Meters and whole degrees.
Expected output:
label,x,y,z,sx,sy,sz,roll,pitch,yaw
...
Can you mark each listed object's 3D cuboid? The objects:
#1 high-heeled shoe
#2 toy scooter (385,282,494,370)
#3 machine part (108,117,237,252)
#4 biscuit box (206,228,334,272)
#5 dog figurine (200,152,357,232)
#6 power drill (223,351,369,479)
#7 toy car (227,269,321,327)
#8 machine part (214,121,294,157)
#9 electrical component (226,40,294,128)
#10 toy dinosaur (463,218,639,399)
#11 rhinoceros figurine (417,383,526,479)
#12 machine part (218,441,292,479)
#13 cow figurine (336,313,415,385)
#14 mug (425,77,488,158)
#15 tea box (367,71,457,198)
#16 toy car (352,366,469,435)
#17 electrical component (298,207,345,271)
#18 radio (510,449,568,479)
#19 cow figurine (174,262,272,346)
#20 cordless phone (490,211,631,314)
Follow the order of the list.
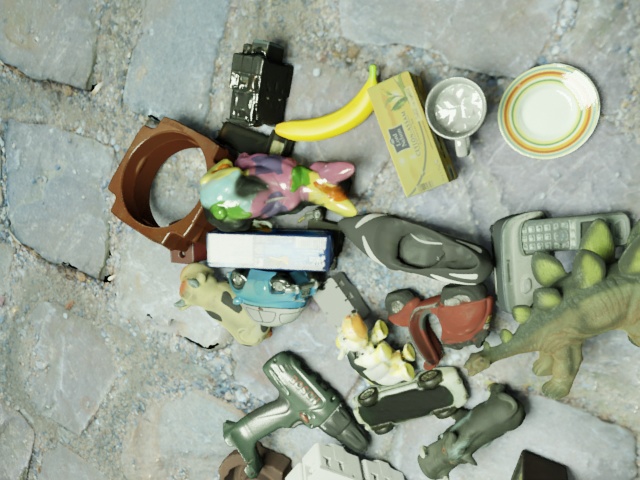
label,x,y,z,sx,sy,sz,roll,pitch,yaw
high-heeled shoe,0.132,0.010,0.803,0.249,0.145,0.086,15,92,14
toy scooter,0.191,0.136,0.836,0.184,0.075,0.135,-14,90,40
machine part,-0.254,-0.096,0.947,0.202,0.087,0.201,29,89,23
biscuit box,-0.078,0.014,0.871,0.203,0.063,0.059,2,99,6
dog figurine,-0.053,-0.076,0.844,0.219,0.191,0.108,5,114,25
power drill,-0.056,0.332,0.958,0.207,0.086,0.232,-39,84,10
toy car,-0.076,0.093,0.902,0.162,0.109,0.102,7,102,38
machine part,-0.115,-0.164,0.934,0.139,0.039,0.084,22,116,12
electrical component,-0.095,-0.251,0.868,0.058,0.115,0.134,16,107,17
toy dinosaur,0.403,0.072,0.699,0.472,0.105,0.198,-21,107,1
rhinoceros figurine,0.237,0.305,0.838,0.190,0.112,0.073,-42,85,15
machine part,-0.118,0.484,1.046,0.180,0.056,0.179,4,102,21
cow figurine,0.074,0.178,0.869,0.098,0.068,0.167,-30,124,31
mug,0.203,-0.175,0.765,0.081,0.107,0.109,-12,99,24
tea box,0.140,-0.155,0.800,0.068,0.098,0.169,-21,90,23
toy car,0.147,0.268,0.899,0.202,0.056,0.073,-24,97,25
electrical component,-0.001,-0.004,0.913,0.078,0.045,0.102,20,106,19
radio,0.311,0.459,0.824,0.073,0.131,0.229,16,106,17
cow figurine,-0.173,0.114,0.962,0.195,0.127,0.085,39,108,8
cordless phone,0.341,0.028,0.766,0.184,0.089,0.146,-5,98,11
